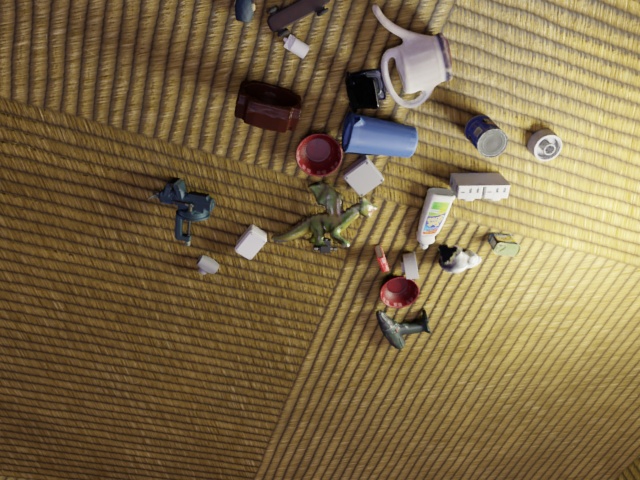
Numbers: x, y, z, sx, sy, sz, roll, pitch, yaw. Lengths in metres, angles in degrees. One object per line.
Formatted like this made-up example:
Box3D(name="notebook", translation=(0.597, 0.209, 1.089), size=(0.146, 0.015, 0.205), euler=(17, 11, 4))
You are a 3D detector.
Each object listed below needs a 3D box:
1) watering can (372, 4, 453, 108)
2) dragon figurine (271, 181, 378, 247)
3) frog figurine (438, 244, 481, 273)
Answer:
Box3D(name="watering can", translation=(0.293, -0.586, 1.609), size=(0.224, 0.106, 0.341), euler=(-17, 120, 5))
Box3D(name="dragon figurine", translation=(0.006, -0.095, 1.890), size=(0.410, 0.123, 0.241), euler=(3, 100, 15))
Box3D(name="frog figurine", translation=(0.551, 0.086, 2.024), size=(0.158, 0.125, 0.136), euler=(29, 149, -29))
